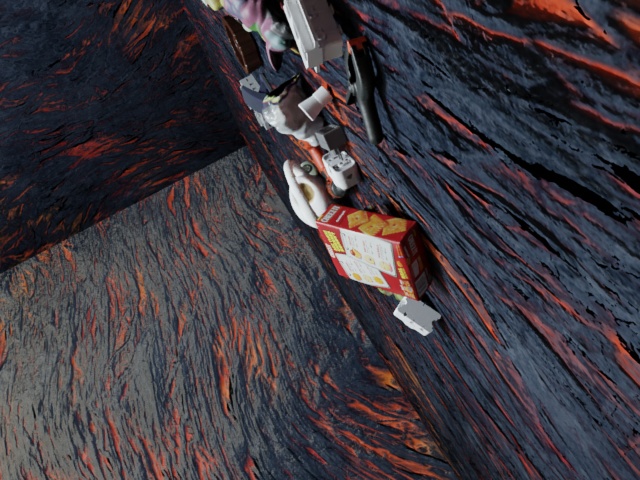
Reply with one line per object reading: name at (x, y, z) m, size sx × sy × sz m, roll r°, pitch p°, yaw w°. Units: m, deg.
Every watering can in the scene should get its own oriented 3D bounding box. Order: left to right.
watering can at (0.004, -0.073, 1.446) m, size 0.348 × 0.103 × 0.226 m, roll 61°, pitch -162°, yaw 3°

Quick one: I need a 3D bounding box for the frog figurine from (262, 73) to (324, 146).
frog figurine at (-0.057, -0.293, 1.231) m, size 0.157 × 0.122 × 0.141 m, roll 55°, pitch -150°, yaw -28°

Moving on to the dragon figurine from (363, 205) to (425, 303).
dragon figurine at (0.161, 0.056, 1.220) m, size 0.244 × 0.123 × 0.406 m, roll 43°, pitch 169°, yaw 6°
